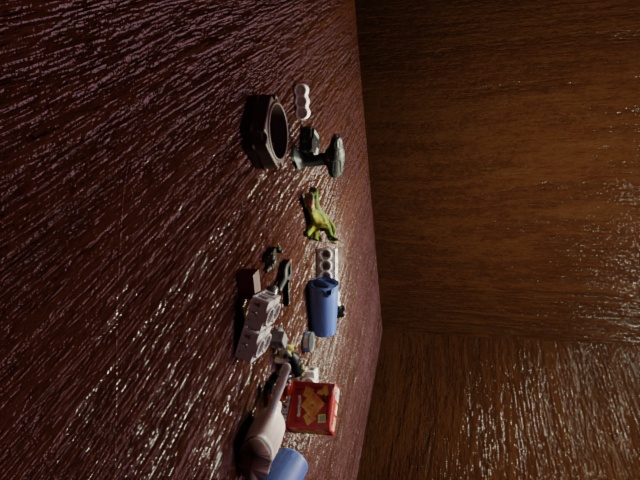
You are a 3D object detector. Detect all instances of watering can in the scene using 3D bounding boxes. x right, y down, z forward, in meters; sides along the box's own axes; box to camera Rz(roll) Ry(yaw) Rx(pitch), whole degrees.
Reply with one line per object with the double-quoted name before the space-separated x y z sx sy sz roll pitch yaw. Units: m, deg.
"watering can" -0.158 0.554 1.532 0.228 0.104 0.342 -57 161 -67

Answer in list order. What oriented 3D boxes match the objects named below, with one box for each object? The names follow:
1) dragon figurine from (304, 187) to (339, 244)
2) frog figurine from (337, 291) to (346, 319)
"dragon figurine" 0.007 -0.113 2.251 0.408 0.122 0.245 28 55 -75
"frog figurine" 0.052 0.299 2.462 0.162 0.123 0.135 56 1 37
